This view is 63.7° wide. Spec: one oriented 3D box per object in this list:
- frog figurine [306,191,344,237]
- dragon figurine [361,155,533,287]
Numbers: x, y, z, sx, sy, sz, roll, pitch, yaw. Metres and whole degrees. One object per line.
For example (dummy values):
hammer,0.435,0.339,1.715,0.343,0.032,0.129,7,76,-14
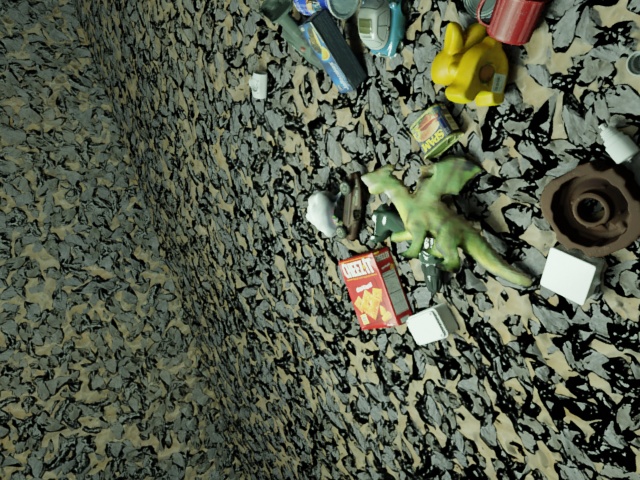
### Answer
frog figurine,0.005,-0.076,1.514,0.159,0.125,0.135,-5,122,42
dragon figurine,0.283,-0.065,1.132,0.411,0.123,0.241,16,101,16
